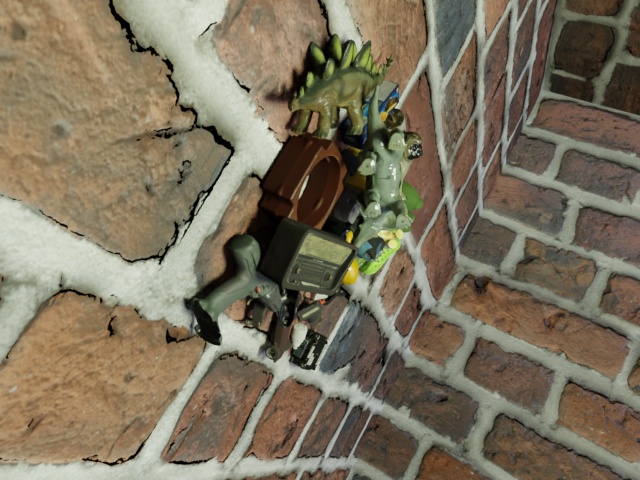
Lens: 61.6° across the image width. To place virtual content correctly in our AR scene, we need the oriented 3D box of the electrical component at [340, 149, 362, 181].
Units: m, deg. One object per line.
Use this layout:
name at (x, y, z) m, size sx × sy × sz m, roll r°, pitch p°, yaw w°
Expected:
electrical component at (0.070, -0.195, 1.344) m, size 0.094 × 0.063 × 0.021 m, roll -52°, pitch -168°, yaw -7°

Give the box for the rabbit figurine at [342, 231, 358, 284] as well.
rabbit figurine at (0.040, 0.055, 1.438) m, size 0.173 × 0.122 × 0.162 m, roll 35°, pitch 51°, yaw -42°

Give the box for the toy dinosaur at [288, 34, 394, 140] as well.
toy dinosaur at (0.055, -0.325, 1.140) m, size 0.471 × 0.105 × 0.198 m, roll -34°, pitch 138°, yaw -57°

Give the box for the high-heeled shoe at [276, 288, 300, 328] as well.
high-heeled shoe at (-0.077, 0.100, 1.222) m, size 0.248 × 0.086 × 0.145 m, roll 99°, pitch -10°, yaw -64°

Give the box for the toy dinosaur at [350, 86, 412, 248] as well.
toy dinosaur at (0.139, -0.159, 1.235) m, size 0.192 × 0.131 × 0.404 m, roll -100°, pitch -170°, yaw -67°

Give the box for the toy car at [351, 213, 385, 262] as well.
toy car at (0.105, -0.006, 1.529) m, size 0.103 × 0.161 × 0.109 m, roll -27°, pitch -166°, yaw 40°

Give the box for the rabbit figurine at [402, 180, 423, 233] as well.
rabbit figurine at (0.231, -0.091, 1.694) m, size 0.170 × 0.159 × 0.121 m, roll -41°, pitch 160°, yaw -15°

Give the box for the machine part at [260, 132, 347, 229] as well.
machine part at (-0.034, -0.116, 1.171) m, size 0.201 × 0.087 × 0.201 m, roll -60°, pitch 157°, yaw -11°

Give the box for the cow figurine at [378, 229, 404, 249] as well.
cow figurine at (0.160, -0.033, 1.624) m, size 0.068 × 0.167 × 0.098 m, roll -61°, pitch -164°, yaw -17°

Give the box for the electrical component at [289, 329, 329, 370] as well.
electrical component at (-0.034, 0.331, 1.625) m, size 0.115 × 0.058 × 0.134 m, roll -64°, pitch 156°, yaw -8°

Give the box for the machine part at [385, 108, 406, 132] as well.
machine part at (0.206, -0.288, 1.516) m, size 0.079 × 0.079 × 0.243 m, roll -57°, pitch 154°, yaw -19°

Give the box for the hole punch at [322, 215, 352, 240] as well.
hole punch at (-0.003, -0.004, 1.314) m, size 0.142 × 0.116 × 0.092 m, roll -39°, pitch 153°, yaw -45°

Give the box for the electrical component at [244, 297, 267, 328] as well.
electrical component at (-0.147, 0.152, 1.245) m, size 0.078 × 0.045 × 0.102 m, roll -81°, pitch -177°, yaw -58°

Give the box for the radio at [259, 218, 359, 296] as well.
radio at (-0.020, 0.042, 1.140) m, size 0.229 × 0.073 × 0.131 m, roll 20°, pitch 99°, yaw -56°

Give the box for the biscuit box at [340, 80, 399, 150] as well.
biscuit box at (0.127, -0.315, 1.345) m, size 0.203 × 0.059 × 0.062 m, roll -53°, pitch 153°, yaw -26°

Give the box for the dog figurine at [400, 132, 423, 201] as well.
dog figurine at (0.182, -0.207, 1.465) m, size 0.172 × 0.121 × 0.190 m, roll -16°, pitch 134°, yaw -30°

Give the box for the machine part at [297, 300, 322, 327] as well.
machine part at (-0.025, 0.209, 1.531) m, size 0.084 × 0.039 × 0.138 m, roll -36°, pitch 157°, yaw -3°

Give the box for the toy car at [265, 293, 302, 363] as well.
toy car at (-0.098, 0.218, 1.391) m, size 0.089 × 0.053 × 0.202 m, roll -28°, pitch 134°, yaw -70°

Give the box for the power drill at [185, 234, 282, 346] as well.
power drill at (-0.165, 0.119, 1.100) m, size 0.207 × 0.086 × 0.231 m, roll -40°, pitch 136°, yaw -32°

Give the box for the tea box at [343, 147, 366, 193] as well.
tea box at (0.124, -0.208, 1.396) m, size 0.169 × 0.098 × 0.068 m, roll -65°, pitch 156°, yaw -5°
